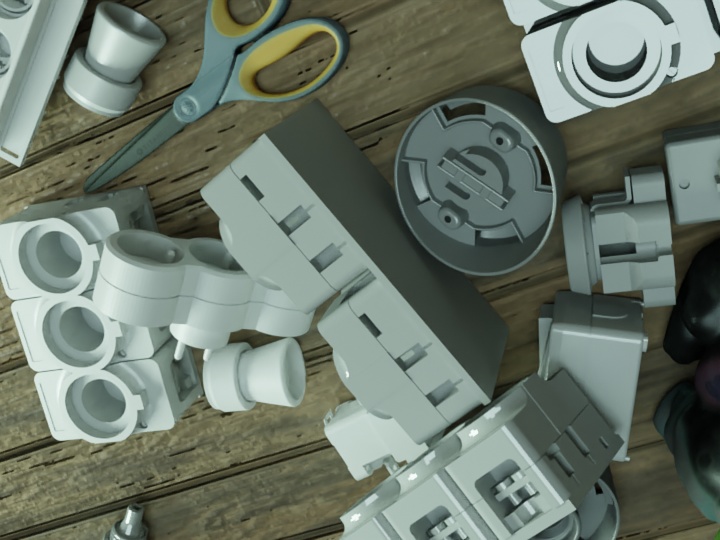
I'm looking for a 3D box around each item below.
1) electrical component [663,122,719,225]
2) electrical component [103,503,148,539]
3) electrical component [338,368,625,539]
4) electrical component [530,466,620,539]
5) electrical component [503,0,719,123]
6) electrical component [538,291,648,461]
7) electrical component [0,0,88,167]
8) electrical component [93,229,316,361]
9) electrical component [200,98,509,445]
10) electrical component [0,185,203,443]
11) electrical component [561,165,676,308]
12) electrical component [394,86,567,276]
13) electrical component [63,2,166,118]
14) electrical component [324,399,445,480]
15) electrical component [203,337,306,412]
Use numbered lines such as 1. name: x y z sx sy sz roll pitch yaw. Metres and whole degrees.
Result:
1. electrical component: 0.208 -0.051 0.573 0.083 0.075 0.047 -8 107 16
2. electrical component: -0.167 0.195 0.771 0.035 0.035 0.061 21 110 6
3. electrical component: 0.060 0.124 0.600 0.150 0.089 0.061 -42 82 31
4. electrical component: 0.114 0.146 0.684 0.099 0.064 0.099 0 113 -1
5. electrical component: 0.170 -0.158 0.553 0.186 0.060 0.105 -19 104 19
6. electrical component: 0.133 0.067 0.640 0.061 0.061 0.096 7 110 11
7. electrical component: -0.213 -0.136 0.649 0.079 0.063 0.121 29 112 -1
8. electrical component: -0.094 0.024 0.655 0.138 0.052 0.073 6 115 -28
9. electrical component: 0.000 0.000 0.624 0.060 0.105 0.186 -38 97 22
10. electrical component: -0.171 0.030 0.699 0.089 0.061 0.150 -8 107 16
11. electrical component: 0.146 -0.017 0.611 0.057 0.058 0.078 -7 107 13
12. electrical component: 0.069 -0.053 0.609 0.099 0.064 0.099 10 119 19
13. electrical component: -0.149 -0.126 0.649 0.045 0.045 0.055 35 113 0
14. electrical component: 0.015 0.100 0.690 0.064 0.042 0.081 -28 100 22
15. electrical component: -0.068 0.068 0.697 0.055 0.045 0.045 -6 107 16
